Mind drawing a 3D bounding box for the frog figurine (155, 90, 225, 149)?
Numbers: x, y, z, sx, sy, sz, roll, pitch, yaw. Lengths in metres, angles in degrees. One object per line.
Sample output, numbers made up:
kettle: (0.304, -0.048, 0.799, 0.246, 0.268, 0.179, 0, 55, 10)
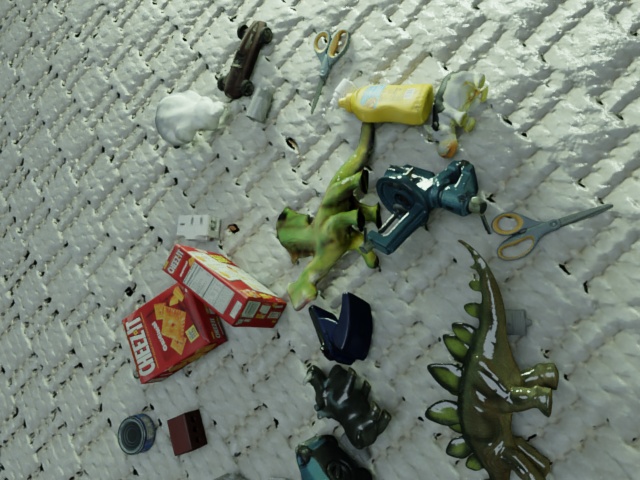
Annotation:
frog figurine: (-0.312, -0.294, 1.232, 0.159, 0.121, 0.140, -4, 60, 36)

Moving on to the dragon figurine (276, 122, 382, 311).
dragon figurine: (0.003, -0.053, 1.051, 0.241, 0.120, 0.419, -11, 59, 29)
